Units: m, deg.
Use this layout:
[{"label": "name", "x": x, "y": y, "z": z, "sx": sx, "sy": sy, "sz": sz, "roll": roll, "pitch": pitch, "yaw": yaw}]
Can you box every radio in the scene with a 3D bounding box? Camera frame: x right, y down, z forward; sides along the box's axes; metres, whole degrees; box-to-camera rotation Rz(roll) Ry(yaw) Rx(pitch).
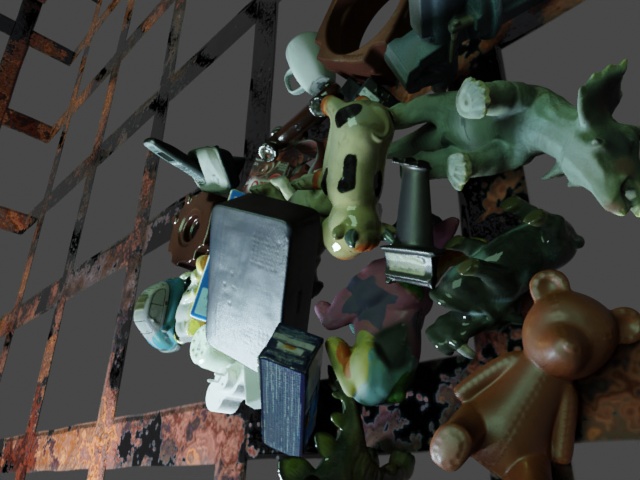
[{"label": "radio", "x": -0.082, "y": 0.058, "z": 0.726, "sx": 0.131, "sy": 0.073, "sz": 0.229, "roll": 19, "pitch": 113, "yaw": 27}]

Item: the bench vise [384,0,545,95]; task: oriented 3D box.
[{"label": "bench vise", "x": 0.202, "y": -0.286, "z": 0.682, "sx": 0.241, "sy": 0.223, "sz": 0.129, "roll": -27, "pitch": 51, "yaw": 0}]

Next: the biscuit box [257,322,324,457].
[{"label": "biscuit box", "x": -0.038, "y": 0.196, "z": 0.679, "sx": 0.063, "sy": 0.202, "sz": 0.059, "roll": 17, "pitch": 43, "yaw": 14}]

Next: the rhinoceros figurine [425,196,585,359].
[{"label": "rhinoceros figurine", "x": 0.185, "y": 0.042, "z": 0.568, "sx": 0.190, "sy": 0.112, "sz": 0.073, "roll": -44, "pitch": 21, "yaw": 7}]

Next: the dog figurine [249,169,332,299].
[{"label": "dog figurine", "x": -0.002, "y": -0.003, "z": 0.775, "sx": 0.172, "sy": 0.121, "sz": 0.190, "roll": -7, "pitch": 103, "yaw": 32}]

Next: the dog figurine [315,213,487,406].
[{"label": "dog figurine", "x": 0.106, "y": 0.071, "z": 0.640, "sx": 0.219, "sy": 0.108, "sz": 0.192, "roll": -43, "pitch": 44, "yaw": 23}]

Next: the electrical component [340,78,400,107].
[{"label": "electrical component", "x": 0.077, "y": -0.214, "z": 0.858, "sx": 0.075, "sy": 0.047, "sz": 0.119, "roll": -54, "pitch": 40, "yaw": 14}]

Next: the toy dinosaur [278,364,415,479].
[{"label": "toy dinosaur", "x": 0.013, "y": 0.350, "z": 0.533, "sx": 0.105, "sy": 0.198, "sz": 0.471, "roll": -32, "pitch": 48, "yaw": 39}]

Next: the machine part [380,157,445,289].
[{"label": "machine part", "x": 0.098, "y": -0.019, "z": 0.572, "sx": 0.084, "sy": 0.039, "sz": 0.138, "roll": 2, "pitch": 94, "yaw": 56}]

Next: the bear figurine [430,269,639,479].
[{"label": "bear figurine", "x": 0.202, "y": 0.132, "z": 0.488, "sx": 0.120, "sy": 0.132, "sz": 0.195, "roll": 34, "pitch": 104, "yaw": 17}]

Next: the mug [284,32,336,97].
[{"label": "mug", "x": -0.021, "y": -0.311, "z": 0.994, "sx": 0.109, "sy": 0.080, "sz": 0.107, "roll": -35, "pitch": 56, "yaw": 23}]

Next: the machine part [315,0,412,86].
[{"label": "machine part", "x": 0.098, "y": -0.360, "z": 0.878, "sx": 0.202, "sy": 0.087, "sz": 0.201, "roll": 28, "pitch": 93, "yaw": 50}]

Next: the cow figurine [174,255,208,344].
[{"label": "cow figurine", "x": -0.239, "y": 0.115, "z": 1.039, "sx": 0.098, "sy": 0.068, "sz": 0.167, "roll": -19, "pitch": 59, "yaw": 45}]

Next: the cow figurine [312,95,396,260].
[{"label": "cow figurine", "x": 0.045, "y": -0.068, "z": 0.642, "sx": 0.127, "sy": 0.085, "sz": 0.194, "roll": -136, "pitch": 50, "yaw": -59}]

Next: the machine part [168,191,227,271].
[{"label": "machine part", "x": -0.257, "y": -0.019, "z": 1.137, "sx": 0.179, "sy": 0.056, "sz": 0.179, "roll": -23, "pitch": 57, "yaw": 40}]

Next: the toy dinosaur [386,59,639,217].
[{"label": "toy dinosaur", "x": 0.194, "y": -0.127, "z": 0.620, "sx": 0.405, "sy": 0.192, "sz": 0.131, "roll": -146, "pitch": 49, "yaw": -65}]

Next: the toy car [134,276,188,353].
[{"label": "toy car", "x": -0.321, "y": 0.144, "z": 1.093, "sx": 0.109, "sy": 0.103, "sz": 0.161, "roll": -10, "pitch": 66, "yaw": 45}]

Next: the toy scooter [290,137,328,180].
[{"label": "toy scooter", "x": -0.012, "y": -0.115, "z": 0.891, "sx": 0.135, "sy": 0.075, "sz": 0.183, "roll": 29, "pitch": 91, "yaw": 52}]

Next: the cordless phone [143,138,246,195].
[{"label": "cordless phone", "x": -0.263, "y": -0.170, "z": 1.117, "sx": 0.147, "sy": 0.184, "sz": 0.088, "roll": 7, "pitch": 72, "yaw": 50}]

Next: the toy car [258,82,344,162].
[{"label": "toy car", "x": -0.035, "y": -0.206, "z": 0.965, "sx": 0.202, "sy": 0.053, "sz": 0.089, "roll": -36, "pitch": 20, "yaw": 32}]
